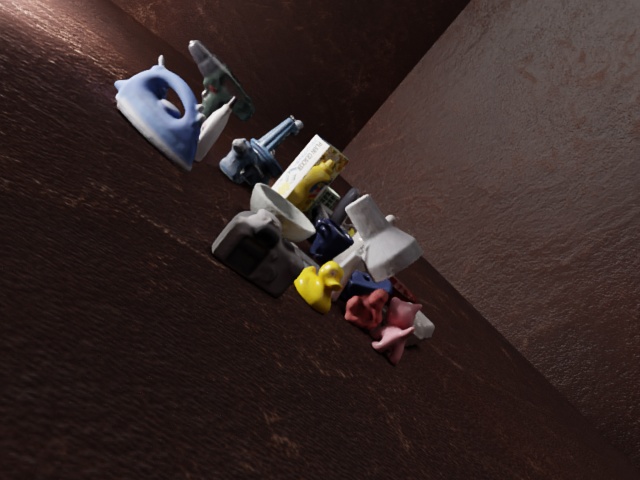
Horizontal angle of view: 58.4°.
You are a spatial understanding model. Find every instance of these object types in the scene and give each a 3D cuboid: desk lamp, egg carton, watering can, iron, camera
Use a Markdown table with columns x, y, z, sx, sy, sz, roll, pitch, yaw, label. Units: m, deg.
| x | y | z | sx | sy | sz | roll | pitch | yaw | label |
| --- | --- | --- | --- | --- | --- | --- | --- | --- | --- |
| 0.074 | 0.027 | 1.178 | 0.203 | 0.213 | 0.118 | 41 | 10 | 0 | desk lamp |
| 0.212 | 0.200 | 1.362 | 0.107 | 0.069 | 0.151 | 45 | 11 | 20 | egg carton |
| 0.137 | 0.018 | 1.498 | 0.173 | 0.194 | 0.101 | 40 | 10 | -5 | watering can |
| -0.313 | -0.272 | 1.212 | 0.257 | 0.141 | 0.119 | 45 | 11 | 20 | iron |
| -0.098 | 0.002 | 0.965 | 0.143 | 0.100 | 0.136 | 37 | 11 | -22 | camera |

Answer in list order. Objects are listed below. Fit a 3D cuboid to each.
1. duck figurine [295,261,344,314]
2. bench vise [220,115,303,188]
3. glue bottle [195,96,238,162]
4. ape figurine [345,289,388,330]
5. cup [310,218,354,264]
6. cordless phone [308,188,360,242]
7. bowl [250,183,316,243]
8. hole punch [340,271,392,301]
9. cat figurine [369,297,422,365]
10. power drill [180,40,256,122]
| x | y | z | sx | sy | sz | roll | pitch | yaw | label |
| --- | --- | --- | --- | --- | --- | --- | --- | --- | --- |
| 0.006 | 0.076 | 1.079 | 0.078 | 0.086 | 0.104 | 33 | 13 | -39 | duck figurine |
| -0.133 | -0.227 | 1.457 | 0.121 | 0.219 | 0.208 | 42 | 10 | 4 | bench vise |
| -0.247 | -0.265 | 1.332 | 0.037 | 0.173 | 0.078 | 35 | 12 | -33 | glue bottle |
| 0.101 | 0.135 | 1.163 | 0.077 | 0.092 | 0.076 | 43 | 10 | 11 | ape figurine |
| 0.013 | 0.005 | 1.377 | 0.118 | 0.095 | 0.091 | 31 | 14 | -44 | cup |
| 0.040 | -0.070 | 1.536 | 0.094 | 0.185 | 0.147 | 37 | 11 | -23 | cordless phone |
| -0.094 | -0.045 | 1.249 | 0.168 | 0.074 | 0.167 | 40 | 10 | -8 | bowl |
| 0.100 | 0.107 | 1.283 | 0.101 | 0.091 | 0.108 | 40 | 10 | -8 | hole punch |
| 0.160 | 0.172 | 1.157 | 0.067 | 0.117 | 0.127 | 39 | 10 | -13 | cat figurine |
| -0.290 | -0.358 | 1.464 | 0.230 | 0.208 | 0.075 | 37 | 11 | -24 | power drill |
